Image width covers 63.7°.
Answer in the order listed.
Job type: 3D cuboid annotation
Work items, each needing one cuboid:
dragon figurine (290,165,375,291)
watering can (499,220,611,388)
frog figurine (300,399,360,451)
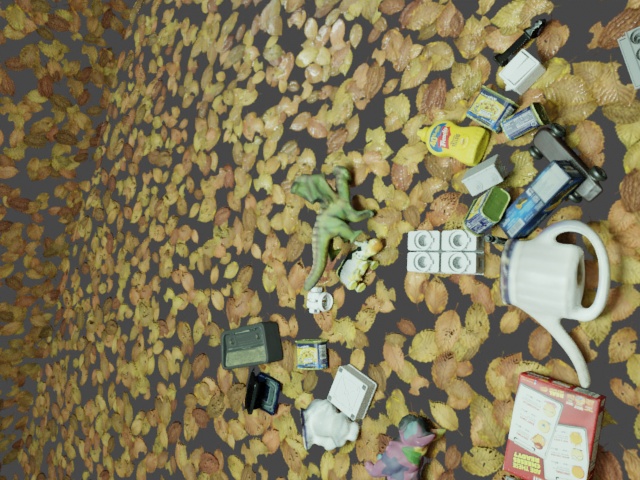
[{"bbox_3d":[0.004,-0.072,1.437,0.242,0.418,0.120,47,139,-8],"label":"dragon figurine"},{"bbox_3d":[0.497,0.126,1.113,0.225,0.104,0.346,8,95,41],"label":"watering can"},{"bbox_3d":[0.031,0.518,1.452,0.159,0.120,0.140,-6,67,3],"label":"frog figurine"}]
